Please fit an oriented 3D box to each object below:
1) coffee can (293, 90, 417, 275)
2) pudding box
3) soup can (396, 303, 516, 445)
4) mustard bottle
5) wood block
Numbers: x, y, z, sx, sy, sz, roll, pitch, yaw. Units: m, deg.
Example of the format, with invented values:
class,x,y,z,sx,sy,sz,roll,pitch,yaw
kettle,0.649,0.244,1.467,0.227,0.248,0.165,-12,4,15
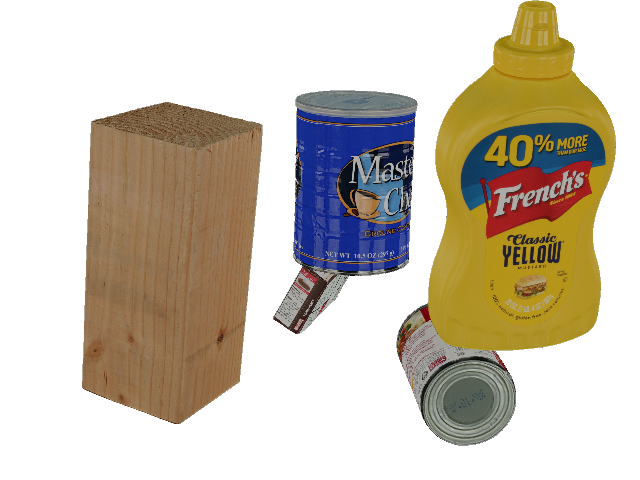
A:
class,x,y,z,sx,sy,sz,roll,pitch,yaw
coffee can,0.029,-0.052,0.916,0.103,0.140,0.103,1,16,-1
pudding box,0.001,0.048,1.240,0.039,0.090,0.113,35,33,9
soup can,0.096,0.093,0.766,0.068,0.068,0.102,0,19,-5
mustard bottle,0.111,-0.034,0.583,0.096,0.192,0.058,-4,26,-6
wood block,-0.108,0.014,0.776,0.090,0.206,0.090,16,22,24
